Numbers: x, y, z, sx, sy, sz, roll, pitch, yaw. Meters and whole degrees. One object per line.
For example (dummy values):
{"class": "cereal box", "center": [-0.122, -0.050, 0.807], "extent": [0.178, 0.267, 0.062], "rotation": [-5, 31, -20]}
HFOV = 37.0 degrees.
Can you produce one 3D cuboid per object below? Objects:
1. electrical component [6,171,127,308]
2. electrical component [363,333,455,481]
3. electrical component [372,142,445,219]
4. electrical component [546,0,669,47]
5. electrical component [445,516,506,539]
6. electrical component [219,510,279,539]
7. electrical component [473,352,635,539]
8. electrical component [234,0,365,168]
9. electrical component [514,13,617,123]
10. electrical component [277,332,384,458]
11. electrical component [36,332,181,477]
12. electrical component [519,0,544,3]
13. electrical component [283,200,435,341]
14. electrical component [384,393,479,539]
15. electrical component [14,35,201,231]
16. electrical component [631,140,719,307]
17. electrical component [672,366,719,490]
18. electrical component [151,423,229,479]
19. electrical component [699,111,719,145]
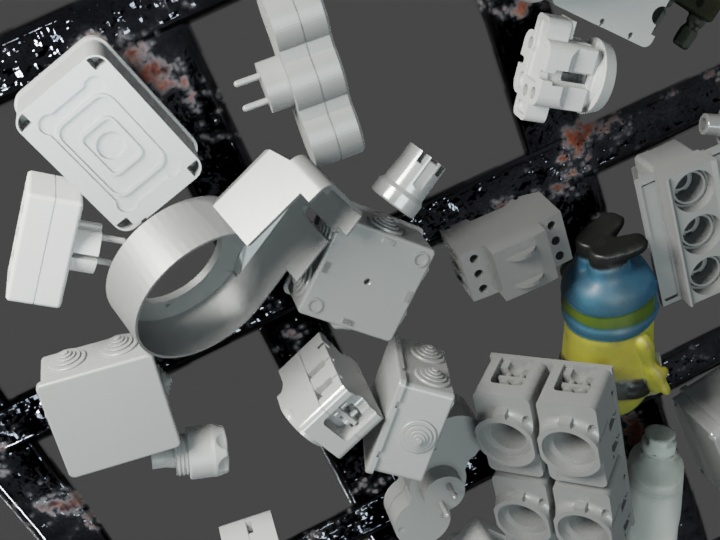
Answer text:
{"class": "electrical component", "center": [-0.207, -0.019, 0.770], "extent": [0.076, 0.047, 0.083], "rotation": [10, 112, -20]}
{"class": "electrical component", "center": [0.038, 0.112, 0.877], "extent": [0.048, 0.099, 0.099], "rotation": [16, 111, -9]}
{"class": "electrical component", "center": [0.038, -0.069, 0.821], "extent": [0.040, 0.040, 0.046], "rotation": [34, 96, -27]}
{"class": "electrical component", "center": [0.174, -0.206, 0.781], "extent": [0.089, 0.055, 0.050], "rotation": [18, 109, -23]}
{"class": "electrical component", "center": [0.144, 0.304, 1.023], "extent": [0.150, 0.061, 0.089], "rotation": [29, 105, -26]}
{"class": "electrical component", "center": [-0.090, 0.257, 0.916], "extent": [0.056, 0.089, 0.050], "rotation": [-17, 119, -7]}
{"class": "electrical component", "center": [0.168, 0.166, 0.924], "extent": [0.105, 0.060, 0.186], "rotation": [4, 128, 28]}
{"class": "electrical component", "center": [-0.051, -0.133, 0.755], "extent": [0.074, 0.052, 0.138], "rotation": [-21, 119, -5]}
{"class": "electrical component", "center": [0.154, -0.148, 0.804], "extent": [0.057, 0.058, 0.078], "rotation": [6, 114, -15]}
{"class": "electrical component", "center": [-0.028, 0.101, 0.857], "extent": [0.056, 0.089, 0.050], "rotation": [-44, 119, 8]}
{"class": "electrical component", "center": [-0.194, 0.101, 0.833], "extent": [0.100, 0.048, 0.099], "rotation": [-16, 119, -8]}
{"class": "electrical component", "center": [0.118, -0.233, 0.725], "extent": [0.060, 0.108, 0.108], "rotation": [16, 110, -29]}
{"class": "electrical component", "center": [0.000, 0.000, 0.837], "extent": [0.100, 0.048, 0.099], "rotation": [19, 107, -23]}
{"class": "electrical component", "center": [0.068, 0.184, 0.934], "extent": [0.052, 0.073, 0.138], "rotation": [11, 112, -20]}
{"class": "electrical component", "center": [-0.172, -0.094, 0.737], "extent": [0.078, 0.057, 0.113], "rotation": [-38, 119, 5]}
{"class": "electrical component", "center": [0.267, -0.041, 0.886], "extent": [0.079, 0.063, 0.121], "rotation": [-23, 120, -4]}
{"class": "electrical component", "center": [0.345, 0.156, 0.998], "extent": [0.057, 0.078, 0.113], "rotation": [-31, 120, -3]}
{"class": "electrical component", "center": [-0.139, 0.149, 0.876], "extent": [0.062, 0.043, 0.043], "rotation": [-6, 117, -11]}
{"class": "electrical component", "center": [0.307, -0.116, 0.872], "extent": [0.062, 0.048, 0.048], "rotation": [3, 115, -9]}
